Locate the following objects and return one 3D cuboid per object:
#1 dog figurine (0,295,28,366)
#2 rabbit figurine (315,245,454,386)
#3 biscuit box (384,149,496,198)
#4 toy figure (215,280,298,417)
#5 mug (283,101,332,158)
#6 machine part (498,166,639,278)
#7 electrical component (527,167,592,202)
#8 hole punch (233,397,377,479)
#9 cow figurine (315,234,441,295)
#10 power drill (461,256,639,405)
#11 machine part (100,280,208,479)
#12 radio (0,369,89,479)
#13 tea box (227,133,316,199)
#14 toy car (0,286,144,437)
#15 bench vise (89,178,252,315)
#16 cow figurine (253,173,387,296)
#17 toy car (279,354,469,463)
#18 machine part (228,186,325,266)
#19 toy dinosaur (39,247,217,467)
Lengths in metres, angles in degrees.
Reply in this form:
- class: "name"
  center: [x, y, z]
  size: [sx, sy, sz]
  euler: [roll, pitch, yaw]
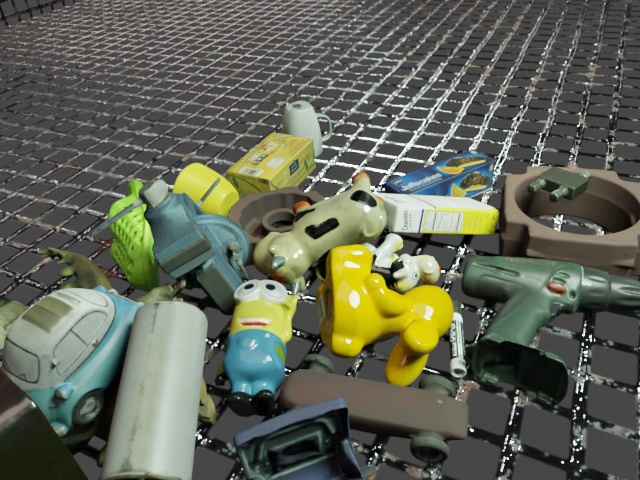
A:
- class: "dog figurine"
  center: [-0.391, 0.158, 0.652]
  size: [0.172, 0.121, 0.190]
  euler: [41, 28, 4]
- class: "rabbit figurine"
  center: [0.091, 0.089, 0.660]
  size: [0.173, 0.121, 0.162]
  euler: [5, 36, -18]
- class: "biscuit box"
  center: [0.208, -0.095, 0.932]
  size: [0.203, 0.059, 0.063]
  euler: [-22, 39, -21]
- class: "toy figure"
  center: [-0.079, 0.127, 0.654]
  size: [0.082, 0.089, 0.180]
  euler: [17, 43, -18]
- class: "mug"
  center: [-0.028, -0.231, 1.108]
  size: [0.110, 0.107, 0.081]
  euler: [-17, 40, -12]
- class: "machine part"
  center: [0.371, -0.024, 0.795]
  size: [0.202, 0.087, 0.201]
  euler: [5, 37, 16]
- class: "electrical component"
  center: [0.354, -0.085, 0.789]
  size: [0.094, 0.021, 0.063]
  euler: [-28, 41, -27]
- class: "hole punch"
  center: [-0.017, 0.206, 0.495]
  size: [0.142, 0.115, 0.092]
  euler: [-19, 72, -13]
- class: "cow figurine"
  center: [0.079, 0.041, 0.759]
  size: [0.168, 0.068, 0.098]
  euler: [16, 47, 32]
- class: "power drill"
  center: [0.277, 0.094, 0.653]
  size: [0.232, 0.085, 0.207]
  euler: [13, 44, 25]
- class: "machine part"
  center: [-0.152, 0.146, 0.507]
  size: [0.079, 0.079, 0.243]
  euler: [-5, 51, 1]
- class: "radio"
  center: [-0.249, 0.203, 0.450]
  size: [0.131, 0.229, 0.073]
  euler: [19, 42, 36]
- class: "tea box"
  center: [-0.088, -0.134, 1.017]
  size: [0.098, 0.068, 0.170]
  euler: [15, 40, 24]
- class: "toy car"
  center: [-0.254, 0.105, 0.542]
  size: [0.109, 0.102, 0.161]
  euler: [21, 58, 24]
- class: "bench vise"
  center: [-0.182, -0.010, 0.749]
  size: [0.129, 0.223, 0.241]
  euler: [-41, 33, 6]
- class: "cow figurine"
  center: [-0.002, -0.002, 0.731]
  size: [0.195, 0.085, 0.127]
  euler: [-24, 31, 11]
- class: "toy car"
  center: [0.055, 0.182, 0.581]
  size: [0.202, 0.053, 0.089]
  euler: [7, 39, 12]
- class: "machine part"
  center: [-0.061, -0.020, 0.870]
  size: [0.179, 0.055, 0.179]
  euler: [-3, 37, 2]
- class: "toy dinosaur"
  center: [-0.258, 0.129, 0.651]
  size: [0.199, 0.104, 0.472]
  euler: [-19, 39, -17]
